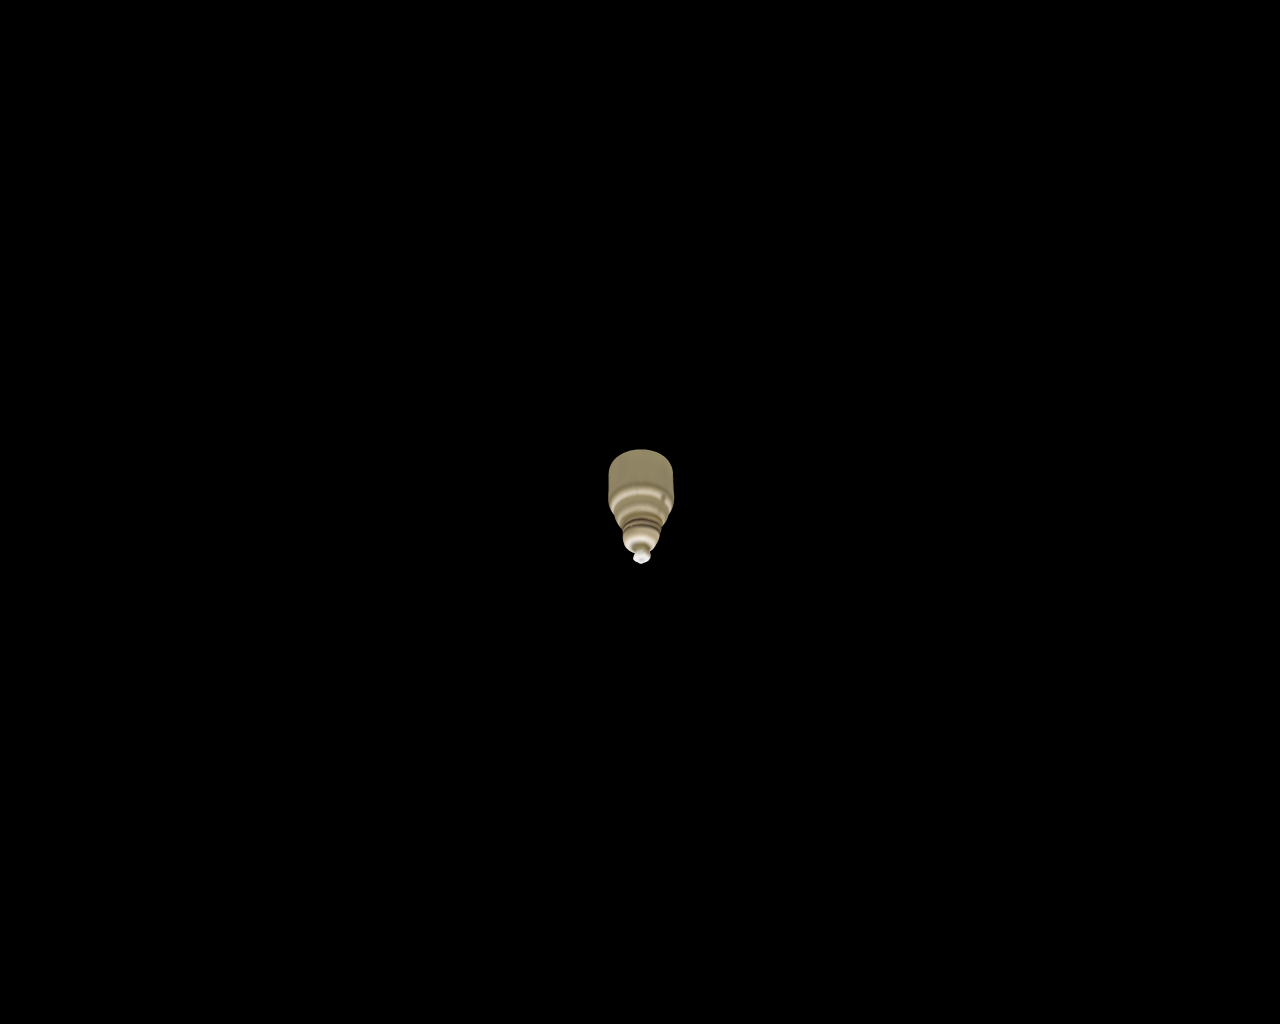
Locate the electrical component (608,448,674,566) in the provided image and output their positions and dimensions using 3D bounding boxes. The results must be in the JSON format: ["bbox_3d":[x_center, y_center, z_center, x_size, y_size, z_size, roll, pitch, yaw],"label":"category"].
[{"bbox_3d":[0.001,-0.003,0.650,0.040,0.078,0.040,0,-39,0],"label":"electrical component"}]
